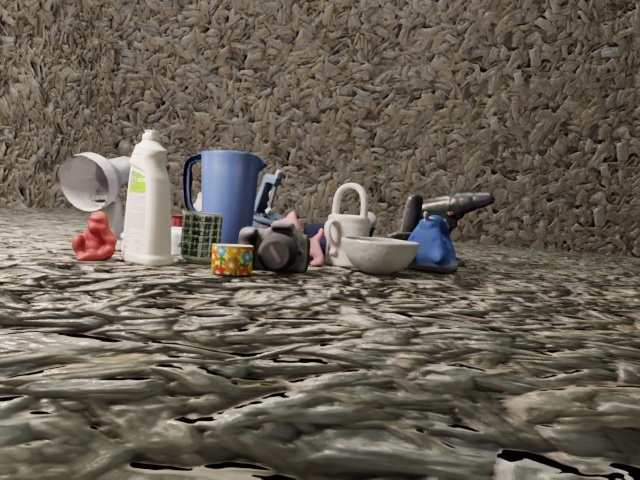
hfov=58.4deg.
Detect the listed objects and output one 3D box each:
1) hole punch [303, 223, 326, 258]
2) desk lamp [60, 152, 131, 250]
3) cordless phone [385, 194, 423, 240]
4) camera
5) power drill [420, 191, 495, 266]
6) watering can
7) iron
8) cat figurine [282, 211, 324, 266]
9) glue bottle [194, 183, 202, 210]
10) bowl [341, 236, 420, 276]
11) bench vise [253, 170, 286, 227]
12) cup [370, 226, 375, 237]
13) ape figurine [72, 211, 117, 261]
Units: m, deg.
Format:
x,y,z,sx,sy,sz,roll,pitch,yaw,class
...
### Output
x,y,z,sx,sy,sz,roll,pitch,yaw,class
0.013,0.005,1.442,0.109,0.091,0.101,4,3,-11,hole punch
-0.472,-0.085,1.273,0.117,0.213,0.204,5,4,14,desk lamp
0.210,-0.029,1.480,0.093,0.185,0.148,8,5,42,cordless phone
-0.093,0.012,1.097,0.143,0.101,0.137,5,3,3,camera
0.362,-0.035,1.594,0.228,0.208,0.076,6,4,28,power drill
0.070,-0.037,1.349,0.100,0.194,0.173,6,4,17,watering can
0.285,0.003,1.408,0.118,0.141,0.259,6,4,25,iron
-0.051,-0.004,1.291,0.128,0.118,0.067,4,4,-12,cat figurine
-0.315,-0.067,1.519,0.037,0.173,0.077,1,5,-43,glue bottle
0.126,0.035,1.220,0.167,0.075,0.167,5,3,0,bowl
-0.164,-0.078,1.516,0.206,0.220,0.122,6,4,23,bench vise
0.101,0.000,1.613,0.091,0.095,0.118,6,4,25,cup
-0.419,-0.008,1.075,0.077,0.092,0.076,5,3,6,ape figurine
